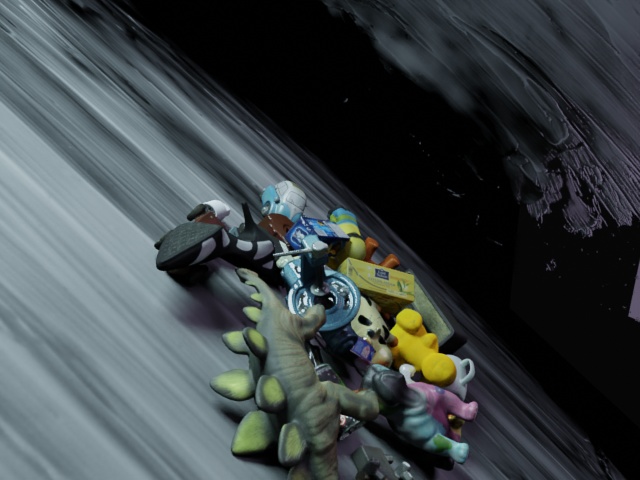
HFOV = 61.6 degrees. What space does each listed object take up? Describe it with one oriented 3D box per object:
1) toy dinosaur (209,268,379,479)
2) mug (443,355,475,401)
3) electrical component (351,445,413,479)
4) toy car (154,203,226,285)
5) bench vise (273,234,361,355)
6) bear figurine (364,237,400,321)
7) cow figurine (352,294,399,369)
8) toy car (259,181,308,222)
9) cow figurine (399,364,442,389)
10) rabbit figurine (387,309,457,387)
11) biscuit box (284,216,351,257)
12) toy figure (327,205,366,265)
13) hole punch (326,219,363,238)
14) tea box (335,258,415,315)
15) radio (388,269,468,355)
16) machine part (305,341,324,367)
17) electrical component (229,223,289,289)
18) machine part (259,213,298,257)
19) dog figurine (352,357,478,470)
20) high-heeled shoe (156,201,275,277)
[{"bbox_3d":[-0.028,0.216,0.686,0.198,0.105,0.472,7,43,-48],"label":"toy dinosaur"},{"bbox_3d":[0.300,0.317,1.202,0.080,0.109,0.107,51,25,-18],"label":"mug"},{"bbox_3d":[0.090,0.330,0.772,0.102,0.045,0.078,31,22,-37],"label":"electrical component"},{"bbox_3d":[-0.206,0.004,0.890,0.089,0.053,0.202,45,19,-11],"label":"toy car"},{"bbox_3d":[-0.009,0.068,0.896,0.240,0.129,0.224,87,-17,-51],"label":"bench vise"},{"bbox_3d":[0.139,0.098,1.333,0.120,0.132,0.196,37,11,-18],"label":"bear figurine"},{"bbox_3d":[0.095,0.185,1.084,0.127,0.085,0.195,39,18,-36],"label":"cow figurine"},{"bbox_3d":[-0.082,-0.092,1.338,0.109,0.103,0.162,34,20,-31],"label":"toy car"},{"bbox_3d":[0.203,0.322,1.016,0.167,0.068,0.098,39,22,-3],"label":"cow figurine"},{"bbox_3d":[0.218,0.256,1.136,0.173,0.122,0.162,32,-20,49],"label":"rabbit figurine"},{"bbox_3d":[-0.002,-0.004,1.165,0.059,0.063,0.202,47,15,17],"label":"biscuit box"},{"bbox_3d":[0.061,-0.013,1.318,0.082,0.089,0.180,1,49,-10],"label":"toy figure"},{"bbox_3d":[0.032,0.011,1.405,0.142,0.092,0.116,48,47,8],"label":"hole punch"},{"bbox_3d":[0.114,0.105,1.194,0.169,0.098,0.068,16,58,-21],"label":"tea box"},{"bbox_3d":[0.247,0.195,1.326,0.073,0.131,0.230,29,21,-39],"label":"radio"},{"bbox_3d":[-0.043,0.178,0.863,0.138,0.039,0.084,33,27,-36],"label":"machine part"},{"bbox_3d":[-0.118,0.023,1.042,0.134,0.058,0.115,31,18,-34],"label":"electrical component"},{"bbox_3d":[-0.064,0.011,1.201,0.179,0.056,0.179,39,16,-13],"label":"machine part"},{"bbox_3d":[0.141,0.284,0.899,0.219,0.108,0.191,24,-29,9],"label":"dog figurine"},{"bbox_3d":[-0.152,0.036,0.826,0.249,0.086,0.145,-40,125,-52],"label":"high-heeled shoe"}]
